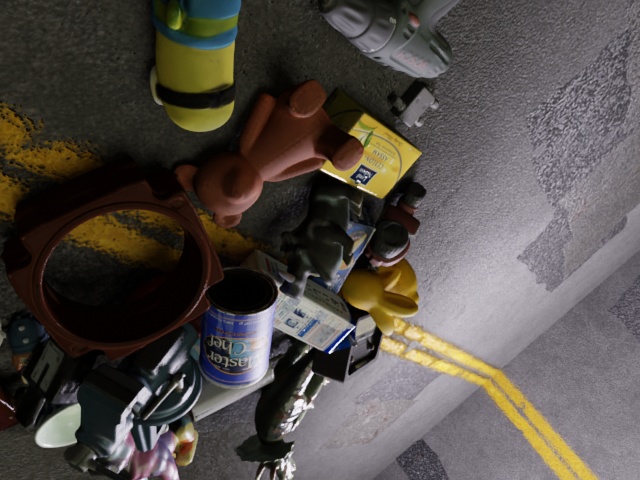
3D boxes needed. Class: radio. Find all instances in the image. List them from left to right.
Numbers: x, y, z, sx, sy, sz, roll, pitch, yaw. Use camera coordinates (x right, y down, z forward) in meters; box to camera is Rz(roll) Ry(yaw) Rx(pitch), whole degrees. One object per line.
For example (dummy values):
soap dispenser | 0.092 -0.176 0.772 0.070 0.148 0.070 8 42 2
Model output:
radio | 0.066 0.196 1.075 0.229 0.073 0.131 3 100 -66

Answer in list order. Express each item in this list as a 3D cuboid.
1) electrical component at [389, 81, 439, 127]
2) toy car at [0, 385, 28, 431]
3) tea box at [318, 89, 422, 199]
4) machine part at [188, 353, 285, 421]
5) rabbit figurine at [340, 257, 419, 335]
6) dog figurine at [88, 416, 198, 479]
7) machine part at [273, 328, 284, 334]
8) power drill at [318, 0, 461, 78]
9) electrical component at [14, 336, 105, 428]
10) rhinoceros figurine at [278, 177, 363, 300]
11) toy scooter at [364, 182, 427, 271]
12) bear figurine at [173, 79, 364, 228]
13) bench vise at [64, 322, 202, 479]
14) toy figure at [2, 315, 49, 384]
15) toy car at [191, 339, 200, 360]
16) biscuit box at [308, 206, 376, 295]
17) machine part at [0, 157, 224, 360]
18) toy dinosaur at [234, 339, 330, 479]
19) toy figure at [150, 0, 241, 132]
electrical component | 0.140 -0.203 0.798 0.063 0.021 0.094 -50 145 17
toy car | -0.443 0.186 0.676 0.089 0.053 0.201 -26 142 -10
tea box | 0.059 -0.131 0.765 0.098 0.068 0.169 -51 146 18
machine part | -0.176 0.270 1.020 0.243 0.079 0.079 -24 145 -23
rabbit figurine | 0.102 0.095 0.997 0.122 0.162 0.173 -44 154 28
dog figurine | -0.322 0.347 0.947 0.109 0.191 0.219 -8 126 21
machine part | -0.048 0.135 1.015 0.139 0.039 0.084 -20 138 -24
power drill | 0.125 -0.293 0.620 0.207 0.086 0.232 -53 146 15
electrical component | -0.323 0.170 0.661 0.047 0.075 0.119 24 88 -58
rhinoceros figurine | -0.002 -0.002 0.788 0.073 0.112 0.190 83 26 -79
toy scooter | 0.123 -0.009 0.947 0.184 0.075 0.135 -55 176 -36
bear figurine | -0.068 -0.094 0.639 0.196 0.132 0.120 -40 118 -5
bench vise | -0.236 0.225 0.715 0.240 0.129 0.224 103 4 -48
toy figure | -0.368 0.157 0.712 0.064 0.058 0.154 -45 153 -34
toy car | -0.151 0.166 0.894 0.161 0.103 0.109 1 132 -42
biscuit box | 0.021 0.031 0.916 0.059 0.063 0.202 14 125 -19
machine part | -0.227 0.025 0.611 0.201 0.087 0.201 -28 130 -15
toy dinosaur | -0.077 0.341 1.110 0.192 0.131 0.404 -51 159 -54
toy figure | -0.116 -0.187 0.504 0.082 0.089 0.180 -10 141 -29
